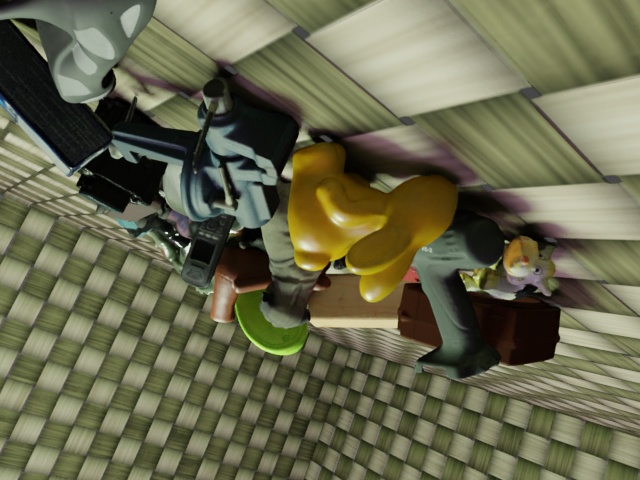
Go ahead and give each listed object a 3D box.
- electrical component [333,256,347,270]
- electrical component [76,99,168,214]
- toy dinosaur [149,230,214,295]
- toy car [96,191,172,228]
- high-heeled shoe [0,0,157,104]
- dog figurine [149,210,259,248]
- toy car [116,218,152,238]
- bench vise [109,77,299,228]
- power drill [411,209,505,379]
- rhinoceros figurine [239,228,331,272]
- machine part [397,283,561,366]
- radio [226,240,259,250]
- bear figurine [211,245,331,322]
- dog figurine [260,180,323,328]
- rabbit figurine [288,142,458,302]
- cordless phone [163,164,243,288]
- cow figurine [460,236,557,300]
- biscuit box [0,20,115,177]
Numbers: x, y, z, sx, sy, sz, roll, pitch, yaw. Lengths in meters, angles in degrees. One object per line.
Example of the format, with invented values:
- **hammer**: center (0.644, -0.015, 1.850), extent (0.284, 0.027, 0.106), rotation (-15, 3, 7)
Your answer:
- **electrical component**: center (0.056, 0.033, 0.944), extent (0.063, 0.021, 0.094), rotation (-19, 174, -15)
- **electrical component**: center (-0.273, -0.107, 0.736), extent (0.058, 0.134, 0.114), rotation (12, 166, 40)
- **toy dinosaur**: center (-0.288, 0.038, 1.234), extent (0.192, 0.131, 0.405), rotation (47, 173, -3)
- **toy car**: center (-0.314, -0.062, 0.902), extent (0.089, 0.053, 0.202), rotation (17, 167, -29)
- **high-heeled shoe**: center (-0.190, -0.188, 0.495), extent (0.145, 0.086, 0.249), rotation (-10, -175, 1)
- **dog figurine**: center (-0.206, -0.048, 0.945), extent (0.191, 0.108, 0.219), rotation (27, 162, -12)
- **toy car**: center (-0.389, -0.083, 1.101), extent (0.103, 0.109, 0.161), rotation (35, 163, 21)
- **bench vise**: center (-0.145, -0.098, 0.613), extent (0.241, 0.129, 0.223), rotation (14, 163, 14)
- **power drill**: center (0.135, 0.055, 0.657), extent (0.086, 0.207, 0.232), rotation (-11, -178, -29)
- **rhinoceros figurine**: center (-0.062, 0.011, 1.032), extent (0.190, 0.073, 0.112), rotation (31, 154, -31)
- **machine part**: center (0.236, 0.117, 0.807), extent (0.201, 0.087, 0.201), rotation (3, -175, -42)
- **radio**: center (-0.147, 0.026, 1.210), extent (0.131, 0.073, 0.229), rotation (21, 169, 1)
- **bear figurine**: center (-0.083, 0.071, 0.935), extent (0.196, 0.120, 0.131), rotation (8, 124, -8)
- **dog figurine**: center (-0.055, 0.024, 0.793), extent (0.172, 0.190, 0.121), rotation (33, 162, -35)
- **rabbit figurine**: center (0.056, -0.026, 0.564), extent (0.173, 0.162, 0.121), rotation (-2, 146, 19)
- **cordless phone**: center (-0.185, -0.029, 0.802), extent (0.147, 0.184, 0.088), rotation (17, 170, 17)
- **cow figurine**: center (0.239, 0.040, 0.653), extent (0.098, 0.068, 0.167), rotation (17, 171, -4)
- **biscuit box**: center (-0.317, -0.166, 0.576), extent (0.202, 0.063, 0.059), rotation (52, 155, -16)
